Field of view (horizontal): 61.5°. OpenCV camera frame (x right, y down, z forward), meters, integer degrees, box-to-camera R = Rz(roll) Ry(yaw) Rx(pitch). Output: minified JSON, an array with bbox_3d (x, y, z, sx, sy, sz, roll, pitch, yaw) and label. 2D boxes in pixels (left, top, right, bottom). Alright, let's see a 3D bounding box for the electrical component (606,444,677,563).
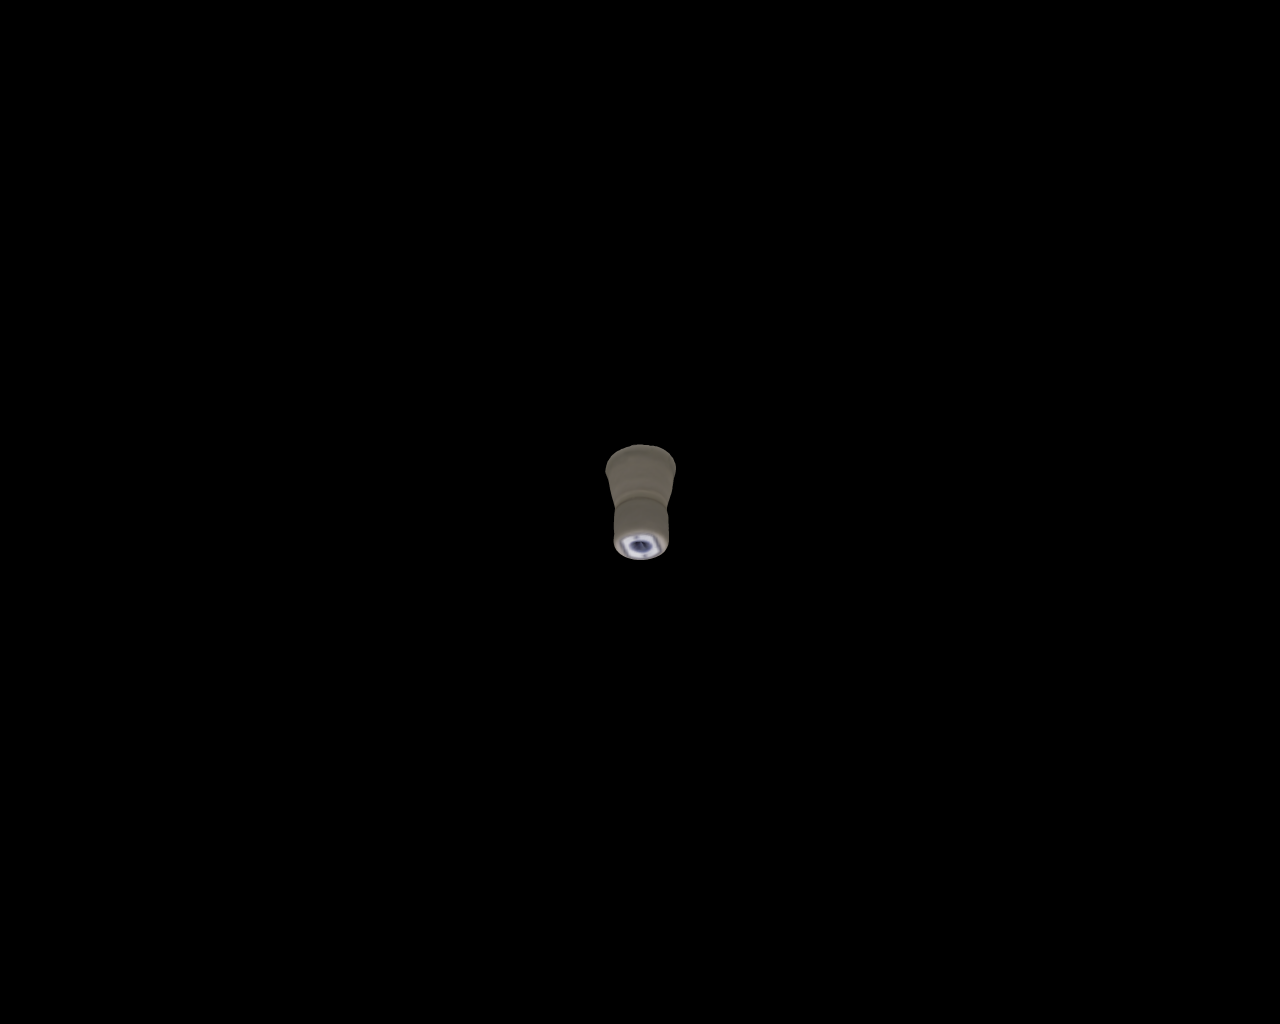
[{"bbox_3d":[0.001,-0.003,0.650,0.044,0.065,0.044,0,-37,0],"label":"electrical component"}]
